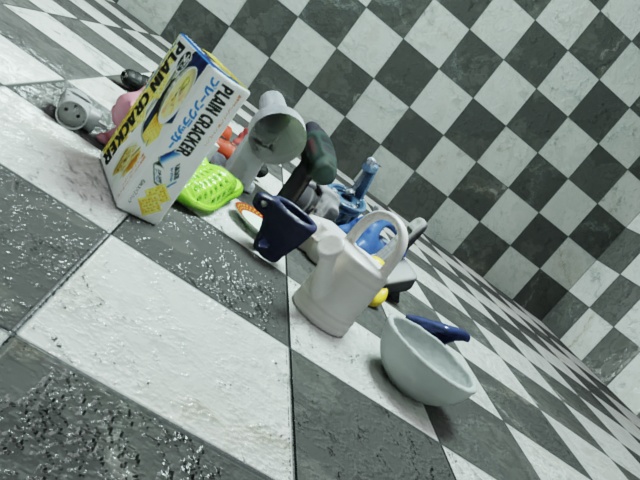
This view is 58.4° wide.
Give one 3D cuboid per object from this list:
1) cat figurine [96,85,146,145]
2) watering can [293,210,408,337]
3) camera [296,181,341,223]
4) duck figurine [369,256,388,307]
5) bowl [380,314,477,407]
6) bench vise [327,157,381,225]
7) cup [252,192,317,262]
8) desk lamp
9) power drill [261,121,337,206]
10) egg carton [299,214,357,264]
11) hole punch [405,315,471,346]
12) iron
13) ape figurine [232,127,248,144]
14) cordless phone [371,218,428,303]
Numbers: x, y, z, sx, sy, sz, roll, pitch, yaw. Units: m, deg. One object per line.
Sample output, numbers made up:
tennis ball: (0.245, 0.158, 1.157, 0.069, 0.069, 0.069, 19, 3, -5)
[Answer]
cat figurine: (-0.282, -0.184, 0.896, 0.067, 0.117, 0.128, 41, 12, 15)
watering can: (0.052, 0.041, 0.849, 0.100, 0.194, 0.173, 41, 12, 14)
camera: (-0.027, -0.105, 1.410, 0.137, 0.100, 0.142, 31, 13, -32)
duck figurine: (0.099, 0.075, 1.132, 0.105, 0.086, 0.077, 35, 12, -13)
bowl: (0.146, 0.191, 0.852, 0.168, 0.074, 0.167, 36, 11, -8)
bench vise: (0.087, -0.131, 1.563, 0.121, 0.219, 0.207, 38, 11, 2)
cup: (-0.076, -0.018, 0.936, 0.118, 0.095, 0.091, 32, 13, -27)
desk lamp: (-0.133, -0.211, 1.218, 0.118, 0.213, 0.202, 31, 13, -32)
power drill: (-0.045, -0.149, 1.257, 0.076, 0.208, 0.229, 31, 13, -30)
egg carton: (0.011, 0.004, 1.180, 0.107, 0.069, 0.151, 43, 12, 22)
hole punch: (0.208, 0.174, 1.065, 0.109, 0.091, 0.100, 25, 17, -48)
iron: (0.165, 0.006, 1.464, 0.259, 0.141, 0.118, 26, 16, -46)
ape figurine: (-0.199, -0.252, 1.484, 0.076, 0.092, 0.078, 42, 12, 19)
cordless phone: (0.186, 0.035, 1.302, 0.094, 0.185, 0.147, 32, 13, -27)
